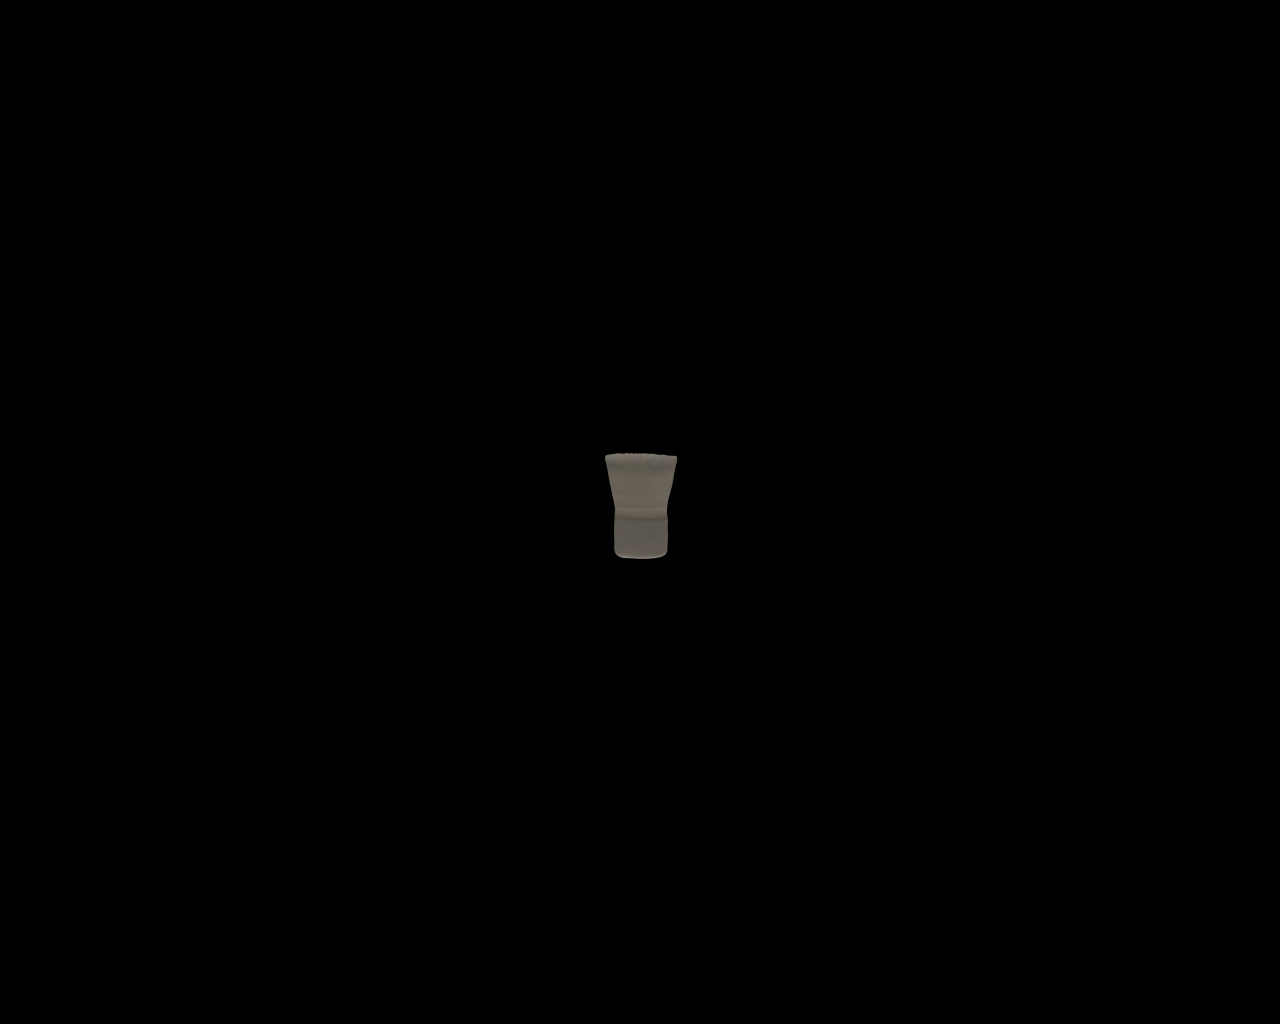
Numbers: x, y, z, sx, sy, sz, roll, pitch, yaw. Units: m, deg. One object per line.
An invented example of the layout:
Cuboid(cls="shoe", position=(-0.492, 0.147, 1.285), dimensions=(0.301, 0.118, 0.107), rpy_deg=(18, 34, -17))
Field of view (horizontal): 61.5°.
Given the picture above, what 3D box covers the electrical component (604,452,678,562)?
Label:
Cuboid(cls="electrical component", position=(0.001, -0.003, 0.650), dimensions=(0.044, 0.065, 0.044), rpy_deg=(0, 7, 0))
